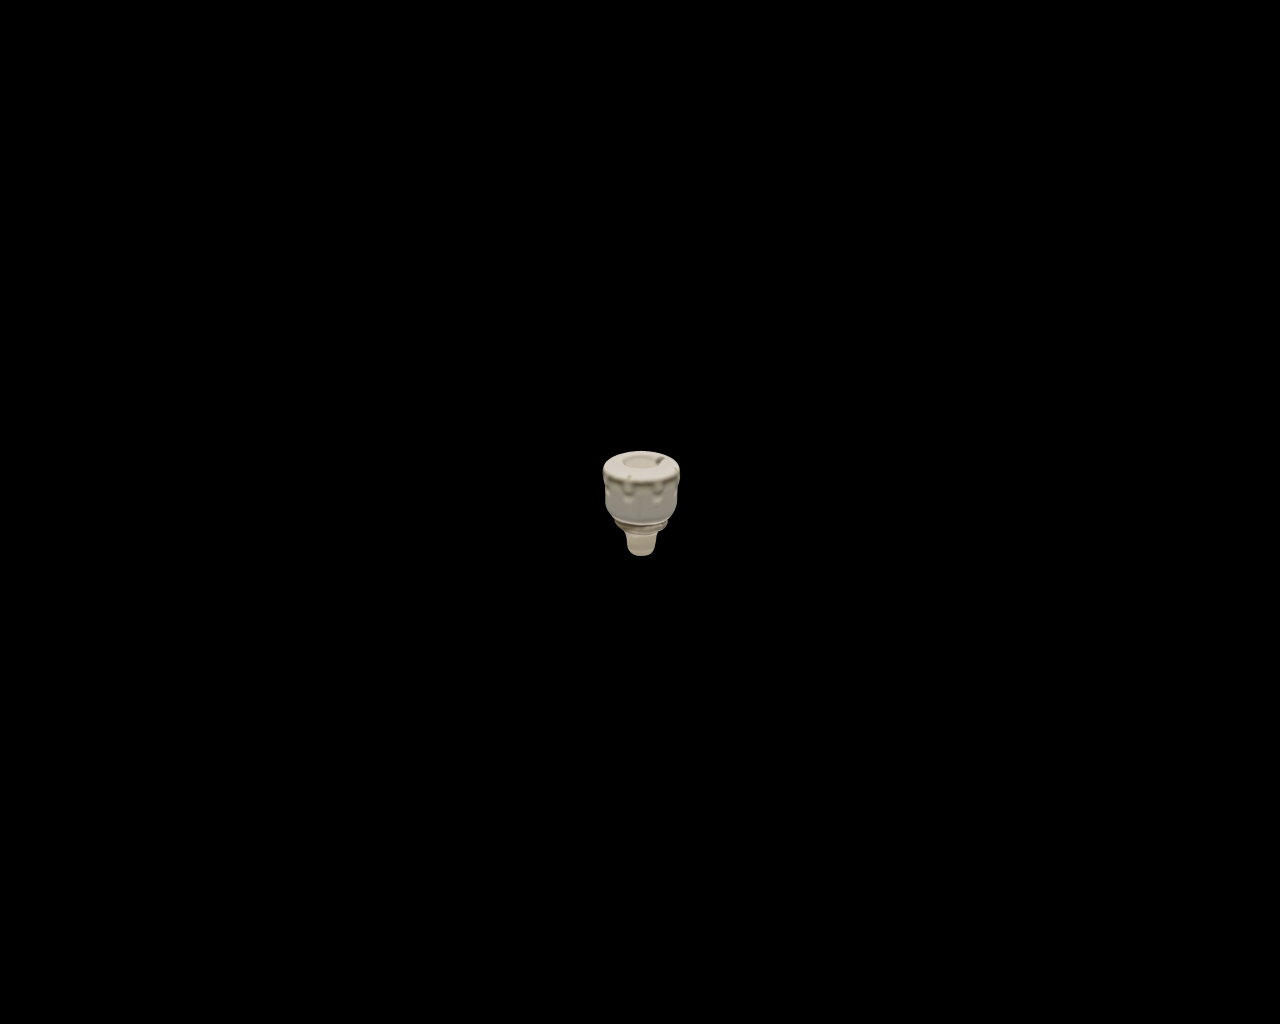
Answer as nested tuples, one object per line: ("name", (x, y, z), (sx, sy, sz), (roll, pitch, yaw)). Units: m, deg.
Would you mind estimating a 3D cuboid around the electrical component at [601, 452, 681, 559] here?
("electrical component", (0.001, -0.003, 0.650), (0.048, 0.062, 0.048), (0, 22, 0))
